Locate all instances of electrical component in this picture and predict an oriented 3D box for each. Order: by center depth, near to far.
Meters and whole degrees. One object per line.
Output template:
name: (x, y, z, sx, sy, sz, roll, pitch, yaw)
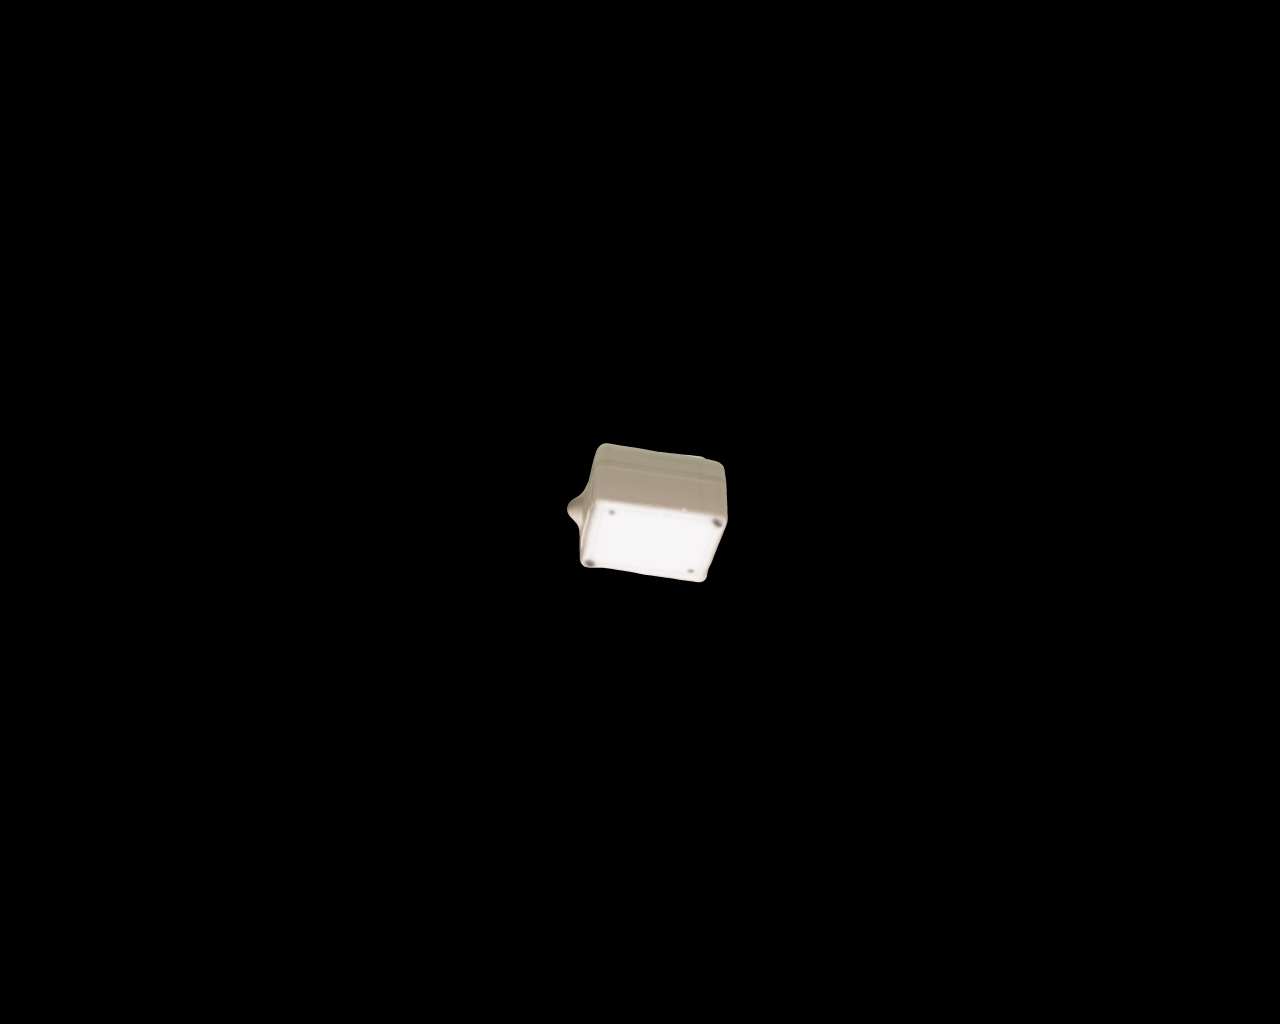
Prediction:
electrical component: (0.001, -0.003, 0.650, 0.096, 0.061, 0.061, 9, 44, -8)
